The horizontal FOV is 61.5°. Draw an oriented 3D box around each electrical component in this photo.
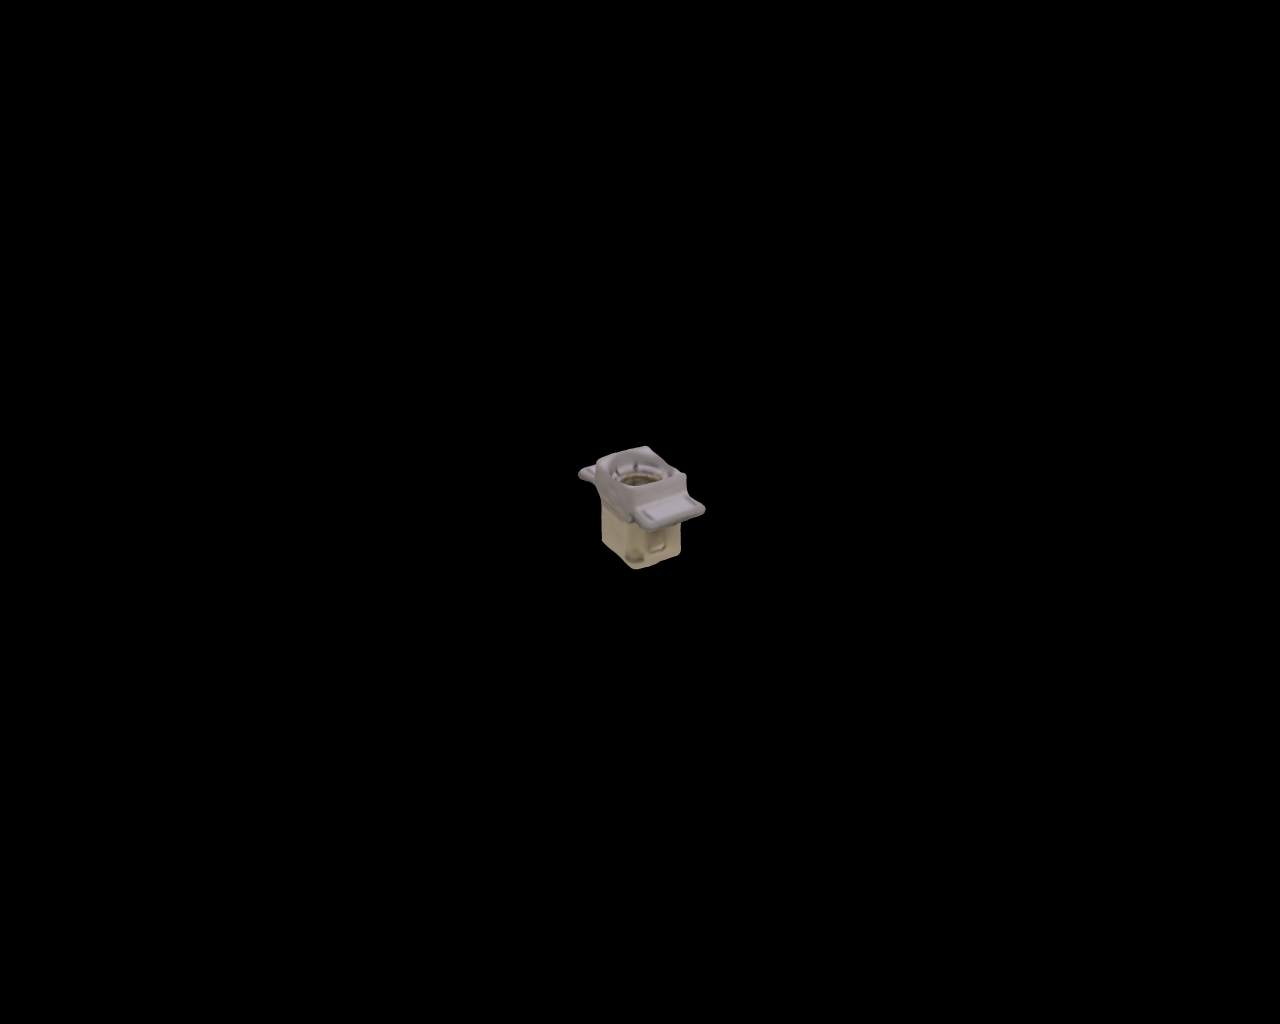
[{"bbox_3d":[0.001,-0.003,0.650,0.042,0.063,0.081,-18,36,-27],"label":"electrical component"}]
